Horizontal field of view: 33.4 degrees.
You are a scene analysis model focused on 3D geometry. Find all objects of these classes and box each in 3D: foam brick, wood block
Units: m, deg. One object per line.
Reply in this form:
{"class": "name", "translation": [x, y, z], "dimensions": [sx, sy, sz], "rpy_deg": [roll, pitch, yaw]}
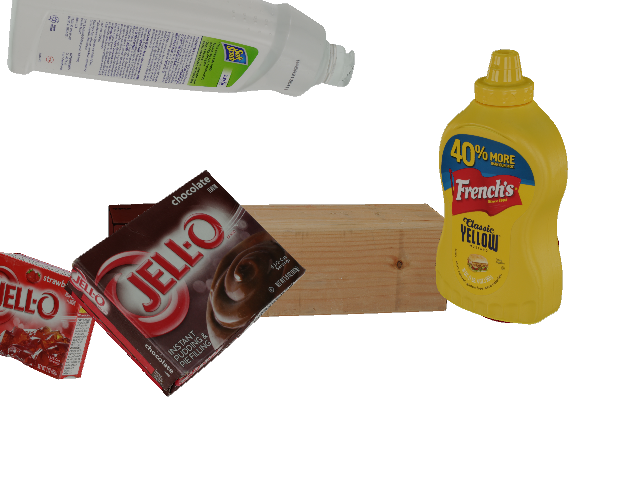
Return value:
{"class": "foam brick", "translation": [-0.187, -0.007, 1.146], "dimensions": [0.078, 0.051, 0.053], "rpy_deg": [-2, 24, -16]}
{"class": "wood block", "translation": [0.014, 0.017, 1.036], "dimensions": [0.206, 0.091, 0.090], "rpy_deg": [0, 16, -13]}

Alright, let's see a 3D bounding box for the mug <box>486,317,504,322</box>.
{"class": "mug", "translation": [0.194, 0.026, 1.123], "dimensions": [0.093, 0.081, 0.117], "rpy_deg": [-5, 31, -11]}

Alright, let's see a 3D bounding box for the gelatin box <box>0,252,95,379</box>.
{"class": "gelatin box", "translation": [-0.210, 0.054, 0.788], "dimensions": [0.089, 0.073, 0.030], "rpy_deg": [17, 3, 25]}

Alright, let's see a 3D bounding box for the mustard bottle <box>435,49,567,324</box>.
{"class": "mustard bottle", "translation": [0.129, -0.041, 0.765], "dimensions": [0.058, 0.192, 0.096], "rpy_deg": [-22, 30, -40]}

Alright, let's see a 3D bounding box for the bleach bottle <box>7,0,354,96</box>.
{"class": "bleach bottle", "translation": [-0.100, -0.149, 0.798], "dimensions": [0.250, 0.068, 0.103], "rpy_deg": [10, -29, -14]}

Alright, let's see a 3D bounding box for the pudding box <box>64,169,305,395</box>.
{"class": "pudding box", "translation": [-0.078, 0.023, 0.627], "dimensions": [0.113, 0.090, 0.039], "rpy_deg": [-40, -7, -40]}
